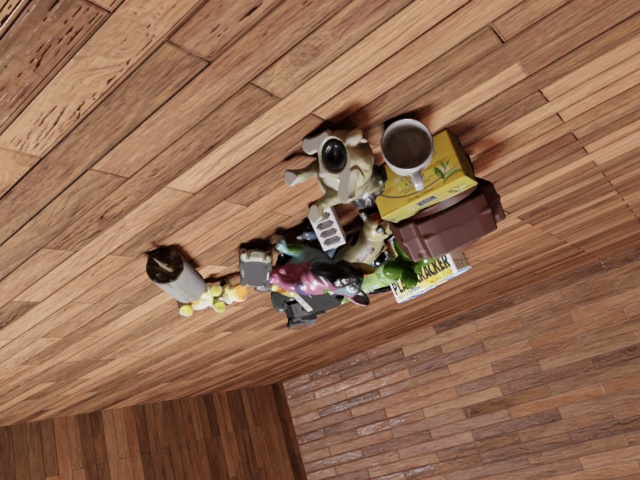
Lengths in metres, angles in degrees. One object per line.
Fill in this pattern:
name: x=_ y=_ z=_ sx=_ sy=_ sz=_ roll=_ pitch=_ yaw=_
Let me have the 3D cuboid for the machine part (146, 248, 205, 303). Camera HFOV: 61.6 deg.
machine part: x=-0.295 y=0.076 z=1.108 sx=0.079 sy=0.079 sz=0.243 roll=-16 pitch=161 yaw=-1

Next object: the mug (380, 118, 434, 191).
mug: x=0.149 y=-0.132 z=0.871 sx=0.081 sy=0.109 sz=0.107 roll=-24 pitch=173 yaw=10

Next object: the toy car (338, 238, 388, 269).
toy car: x=0.087 y=0.041 z=1.318 sx=0.162 sy=0.109 sz=0.103 roll=-33 pitch=-179 yaw=12

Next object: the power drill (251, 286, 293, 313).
power drill: x=-0.081 y=0.123 z=1.432 sx=0.232 sy=0.086 sz=0.207 roll=-13 pitch=153 yaw=-19

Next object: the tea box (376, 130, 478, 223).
tea box: x=0.180 y=-0.109 z=0.960 sx=0.170 sy=0.098 sz=0.068 roll=-30 pitch=158 yaw=29

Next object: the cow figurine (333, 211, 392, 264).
cow figurine: x=0.100 y=0.005 z=1.187 sx=0.195 sy=0.086 sz=0.127 roll=-50 pitch=158 yaw=15

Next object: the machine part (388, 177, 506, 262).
machine part: x=0.243 y=-0.043 z=1.057 sx=0.201 sy=0.087 sz=0.201 roll=-27 pitch=-167 yaw=2

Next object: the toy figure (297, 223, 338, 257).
toy figure: x=-0.004 y=-0.002 z=1.167 sx=0.064 sy=0.058 sz=0.154 roll=-26 pitch=155 yaw=7

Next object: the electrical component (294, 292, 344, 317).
electrical component: x=-0.003 y=0.111 z=1.276 sx=0.134 sy=0.114 sz=0.058 roll=-28 pitch=-157 yaw=38

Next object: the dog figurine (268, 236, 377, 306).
dog figurine: x=0.004 y=0.078 z=1.142 sx=0.219 sy=0.108 sz=0.191 roll=15 pitch=163 yaw=3

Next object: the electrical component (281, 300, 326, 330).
electrical component: x=-0.036 y=0.189 z=1.421 sx=0.119 sy=0.075 sz=0.047 roll=-7 pitch=156 yaw=-20

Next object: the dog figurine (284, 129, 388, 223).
dog figurine: x=0.063 y=-0.119 z=0.868 sx=0.190 sy=0.121 sz=0.172 roll=-18 pitch=170 yaw=-45

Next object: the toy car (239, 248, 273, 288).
toy car: x=-0.145 y=0.063 z=1.216 sx=0.073 sy=0.056 sz=0.201 roll=5 pitch=157 yaw=-5

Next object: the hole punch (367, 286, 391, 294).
hole punch: x=0.165 y=0.090 z=1.486 sx=0.142 sy=0.115 sz=0.092 roll=-10 pitch=168 yaw=-19

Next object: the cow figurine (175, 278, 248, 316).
cow figurine: x=-0.262 y=0.133 z=1.292 sx=0.167 sy=0.068 sz=0.098 roll=-5 pitch=-173 yaw=-24

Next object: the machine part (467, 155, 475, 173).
machine part: x=0.230 y=-0.125 z=1.051 sx=0.139 sy=0.039 sz=0.084 roll=-24 pitch=155 yaw=23

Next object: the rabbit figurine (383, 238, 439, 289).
rabbit figurine: x=0.217 y=0.041 z=1.233 sx=0.159 sy=0.121 sz=0.170 roll=-56 pitch=164 yaw=-37
